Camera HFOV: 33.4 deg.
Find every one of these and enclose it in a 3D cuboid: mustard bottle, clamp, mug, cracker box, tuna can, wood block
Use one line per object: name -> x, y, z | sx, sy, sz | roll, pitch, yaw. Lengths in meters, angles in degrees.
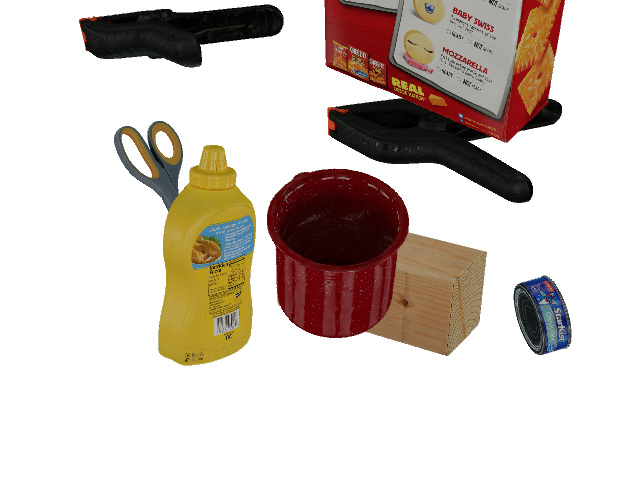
mustard bottle -> -0.099, 0.010, 0.952 | 0.058, 0.192, 0.096 | 19, 23, 37
clamp -> 0.110, -0.098, 0.958 | 0.210, 0.036, 0.164 | 13, 35, 23
mug -> 0.006, 0.004, 0.730 | 0.093, 0.117, 0.081 | -18, -40, -17
cracker box -> 0.085, -0.194, 0.732 | 0.164, 0.214, 0.072 | 28, 51, 27
clamp -> -0.117, -0.167, 0.851 | 0.172, 0.039, 0.120 | 15, 25, 39
tuna can -> 0.249, 0.085, 1.204 | 0.033, 0.086, 0.086 | -15, 2, -7
wood block -> 0.063, 0.042, 1.155 | 0.206, 0.091, 0.090 | 15, 28, 26

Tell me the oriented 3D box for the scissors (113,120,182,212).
scissors -> -0.160, -0.055, 1.227 | 0.016, 0.201, 0.096 | -23, 20, 42
